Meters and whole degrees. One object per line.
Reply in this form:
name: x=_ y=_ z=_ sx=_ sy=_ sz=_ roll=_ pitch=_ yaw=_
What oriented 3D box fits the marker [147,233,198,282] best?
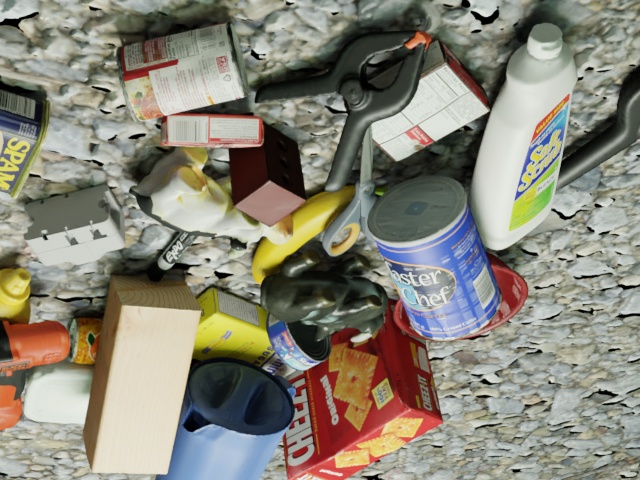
marker: x=-0.156 y=0.009 z=1.168 sx=0.020 sy=0.020 sz=0.121 roll=17 pitch=136 yaw=-31

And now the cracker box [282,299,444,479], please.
cracker box: x=0.042 y=0.196 z=1.341 sx=0.072 sy=0.164 sz=0.214 roll=28 pitch=129 yaw=-37

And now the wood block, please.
wood block: x=-0.205 y=0.153 z=1.210 sx=0.090 sy=0.090 sz=0.206 roll=6 pitch=108 yaw=-21

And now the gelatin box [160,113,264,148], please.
gelatin box: x=-0.101 y=-0.101 z=0.993 sx=0.089 sy=0.030 sz=0.073 roll=0 pitch=-176 yaw=-13

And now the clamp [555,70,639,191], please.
clamp: x=0.329 y=-0.119 z=1.094 sx=0.164 sy=0.036 sz=0.210 roll=-5 pitch=141 yaw=-8

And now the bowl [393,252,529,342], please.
bowl: x=0.163 y=0.056 z=1.273 sx=0.162 sy=0.055 sz=0.162 roll=-6 pitch=143 yaw=-5

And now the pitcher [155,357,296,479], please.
pitcher: x=-0.124 y=0.270 z=1.306 sx=0.149 sy=0.145 sz=0.243 roll=16 pitch=120 yaw=-14

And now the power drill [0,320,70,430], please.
power drill: x=-0.383 y=0.157 z=1.180 sx=0.184 sy=0.057 sz=0.188 roll=-5 pitch=150 yaw=-32

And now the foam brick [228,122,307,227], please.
foam brick: x=-0.052 y=-0.064 z=1.046 sx=0.051 sy=0.078 sz=0.052 roll=-33 pitch=138 yaw=29

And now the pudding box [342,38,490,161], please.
pudding box: x=0.093 y=-0.132 z=1.022 sx=0.114 sy=0.039 sz=0.090 roll=-30 pitch=139 yaw=22

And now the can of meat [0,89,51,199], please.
can of meat: x=-0.302 y=-0.093 z=0.969 sx=0.083 sy=0.057 sz=0.102 roll=16 pitch=136 yaw=-26

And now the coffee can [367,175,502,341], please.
coffee can: x=0.119 y=0.019 z=1.095 sx=0.103 sy=0.103 sz=0.140 roll=-18 pitch=126 yaw=11

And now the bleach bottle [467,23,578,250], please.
bleach bottle: x=0.198 y=-0.103 z=1.047 sx=0.102 sy=0.068 sz=0.251 roll=-33 pitch=148 yaw=-22

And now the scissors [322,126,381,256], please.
scissors: x=0.031 y=-0.041 z=1.084 sx=0.096 sy=0.016 sz=0.201 roll=-35 pitch=152 yaw=-3

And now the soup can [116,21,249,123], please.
soup can: x=-0.118 y=-0.146 z=0.929 sx=0.102 sy=0.068 sz=0.068 roll=-13 pitch=143 yaw=3

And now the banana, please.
banana: x=-0.017 y=-0.007 z=1.163 sx=0.198 sy=0.037 sz=0.069 roll=-33 pitch=137 yaw=28

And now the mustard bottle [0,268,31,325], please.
mustard bottle: x=-0.378 y=0.087 z=1.187 sx=0.096 sy=0.058 sz=0.192 roll=23 pitch=132 yaw=-37

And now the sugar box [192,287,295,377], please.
sugar box: x=-0.093 y=0.122 z=1.310 sx=0.176 sy=0.048 sz=0.093 roll=27 pitch=130 yaw=-37

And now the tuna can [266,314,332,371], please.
tuna can: x=-0.025 y=0.113 z=1.280 sx=0.034 sy=0.086 sz=0.086 roll=-31 pitch=139 yaw=28

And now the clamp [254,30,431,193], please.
clamp: x=0.023 y=-0.139 z=0.976 sx=0.120 sy=0.039 sz=0.172 roll=41 pitch=109 yaw=-4

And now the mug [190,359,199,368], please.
mug: x=-0.150 y=0.204 z=1.380 sx=0.081 sy=0.093 sz=0.117 roll=-11 pitch=114 yaw=-7
